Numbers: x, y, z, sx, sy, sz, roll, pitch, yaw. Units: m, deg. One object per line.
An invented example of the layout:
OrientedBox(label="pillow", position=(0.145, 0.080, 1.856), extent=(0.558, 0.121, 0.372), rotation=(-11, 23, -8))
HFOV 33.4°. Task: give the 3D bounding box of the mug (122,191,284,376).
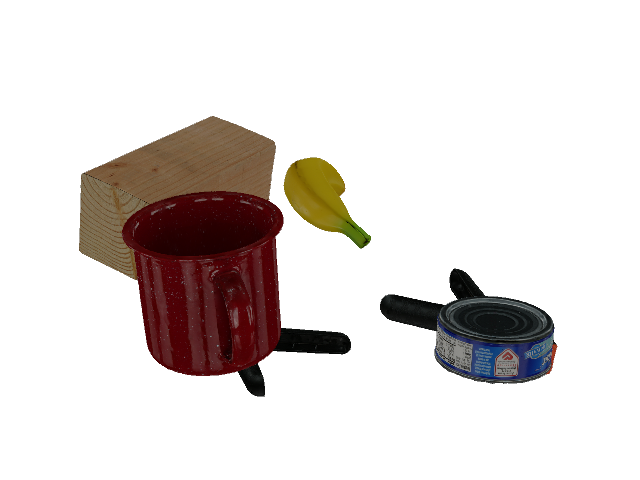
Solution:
OrientedBox(label="mug", position=(-0.061, 0.031, 0.619), extent=(0.093, 0.081, 0.117), rotation=(-13, 28, -20))

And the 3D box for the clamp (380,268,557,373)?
OrientedBox(label="clamp", position=(0.156, 0.074, 1.024), extent=(0.172, 0.039, 0.120), rotation=(25, 37, 30))

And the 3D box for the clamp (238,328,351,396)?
OrientedBox(label="clamp", position=(-0.092, 0.119, 1.233), extent=(0.210, 0.036, 0.164), rotation=(14, 22, 29))

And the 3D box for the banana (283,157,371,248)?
OrientedBox(label="banana", position=(-0.001, -0.039, 0.894), extent=(0.037, 0.069, 0.198), rotation=(-41, 15, 8))

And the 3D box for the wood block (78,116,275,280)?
OrientedBox(label="wood block", position=(-0.143, -0.048, 1.099), extent=(0.090, 0.091, 0.205), rotation=(24, 33, 23))

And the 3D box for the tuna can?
OrientedBox(label="tuna can", position=(0.127, 0.071, 0.781), extent=(0.086, 0.034, 0.086), rotation=(1, 19, -1))
